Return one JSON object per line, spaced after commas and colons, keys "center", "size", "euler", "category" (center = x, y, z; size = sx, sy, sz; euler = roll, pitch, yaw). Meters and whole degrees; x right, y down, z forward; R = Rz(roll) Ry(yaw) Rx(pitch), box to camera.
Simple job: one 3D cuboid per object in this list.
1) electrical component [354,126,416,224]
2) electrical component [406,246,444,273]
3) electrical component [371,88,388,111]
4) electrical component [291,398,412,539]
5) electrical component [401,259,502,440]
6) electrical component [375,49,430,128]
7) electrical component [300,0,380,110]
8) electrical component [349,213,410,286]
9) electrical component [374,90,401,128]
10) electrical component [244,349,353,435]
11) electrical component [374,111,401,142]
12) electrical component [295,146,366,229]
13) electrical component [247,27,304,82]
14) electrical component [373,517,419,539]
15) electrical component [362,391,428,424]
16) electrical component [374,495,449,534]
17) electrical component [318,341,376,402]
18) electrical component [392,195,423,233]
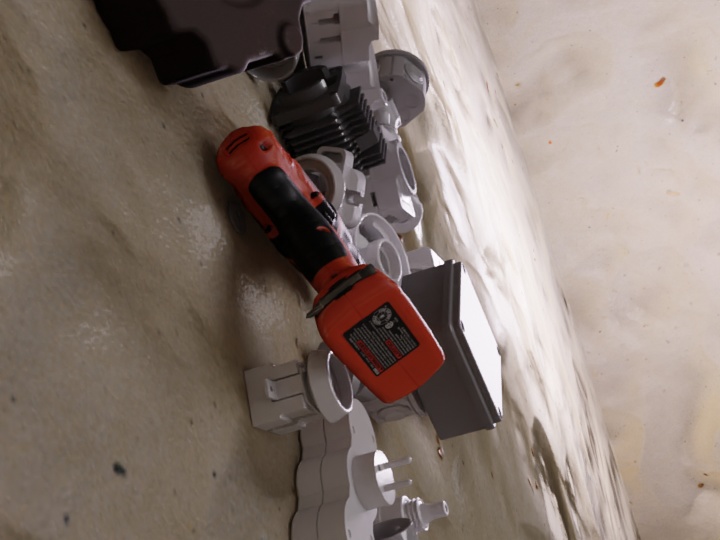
{"center": [0.021, -0.093, 1.085], "size": [0.050, 0.056, 0.089], "euler": [25, 49, -70], "category": "electrical component"}
{"center": [0.064, 0.027, 1.112], "size": [0.056, 0.050, 0.089], "euler": [39, 37, -64], "category": "electrical component"}
{"center": [-0.004, -0.160, 1.056], "size": [0.048, 0.062, 0.048], "euler": [-18, 90, -75], "category": "electrical component"}
{"center": [0.000, 0.143, 0.720], "size": [0.138, 0.074, 0.052], "euler": [-88, 155, -51], "category": "electrical component"}
{"center": [0.075, 0.065, 0.898], "size": [0.108, 0.056, 0.108], "euler": [-79, 148, -59], "category": "electrical component"}
{"center": [0.039, -0.206, 1.227], "size": [0.051, 0.080, 0.080], "euler": [-84, 152, -45], "category": "electrical component"}
{"center": [-0.022, -0.222, 0.957], "size": [0.186, 0.060, 0.105], "euler": [86, -7, -68], "category": "electrical component"}
{"center": [0.000, 0.000, 0.939], "size": [0.099, 0.064, 0.099], "euler": [36, 45, -47], "category": "electrical component"}
{"center": [0.016, -0.180, 1.187], "size": [0.043, 0.043, 0.062], "euler": [-63, 132, -69], "category": "electrical component"}
{"center": [-0.038, 0.079, 0.692], "size": [0.066, 0.055, 0.048], "euler": [37, 38, -64], "category": "electrical component"}
{"center": [0.023, -0.139, 1.149], "size": [0.043, 0.043, 0.062], "euler": [44, 44, -60], "category": "electrical component"}
{"center": [-0.032, -0.061, 0.855], "size": [0.057, 0.058, 0.078], "euler": [9, 89, -68], "category": "electrical component"}
{"center": [-0.082, -0.207, 0.872], "size": [0.079, 0.044, 0.077], "euler": [55, 23, -48], "category": "electrical component"}
{"center": [0.025, 0.228, 0.767], "size": [0.079, 0.044, 0.077], "euler": [-31, 103, -74], "category": "electrical component"}
{"center": [0.029, 0.090, 0.920], "size": [0.080, 0.051, 0.080], "euler": [-17, 90, -74], "category": "electrical component"}
{"center": [0.037, 0.188, 0.819], "size": [0.035, 0.061, 0.035], "euler": [-17, 90, -75], "category": "electrical component"}
{"center": [-0.010, 0.076, 0.815], "size": [0.081, 0.043, 0.043], "euler": [28, 47, -69], "category": "electrical component"}
{"center": [0.043, -0.071, 1.159], "size": [0.062, 0.048, 0.048], "euler": [-89, 157, -64], "category": "electrical component"}
